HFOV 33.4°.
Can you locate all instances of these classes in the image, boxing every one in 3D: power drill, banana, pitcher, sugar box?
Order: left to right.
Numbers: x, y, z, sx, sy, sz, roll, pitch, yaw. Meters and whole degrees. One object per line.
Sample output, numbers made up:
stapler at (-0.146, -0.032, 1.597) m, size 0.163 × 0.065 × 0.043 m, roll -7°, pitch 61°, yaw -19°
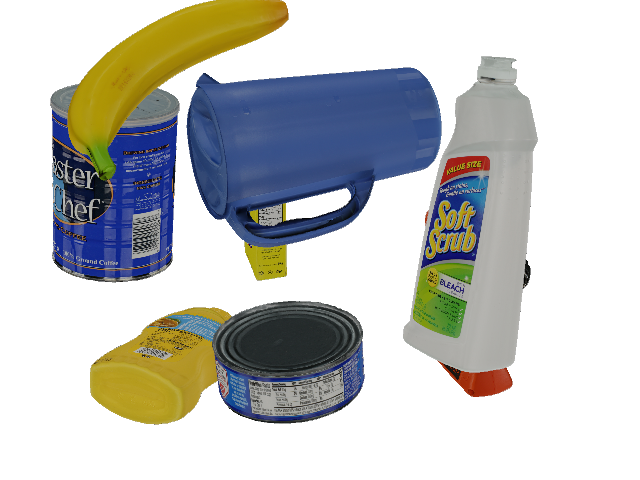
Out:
banana at (-0.101, -0.110, 0.689) m, size 0.070 × 0.197 × 0.037 m, roll 34°, pitch -33°, yaw 10°
sugar box at (-0.071, -0.049, 1.328) m, size 0.048 × 0.176 × 0.093 m, roll -8°, pitch 25°, yaw -12°
pitcher at (-0.003, -0.096, 1.069) m, size 0.242 × 0.149 × 0.145 m, roll -11°, pitch 25°, yaw -19°
power drill at (0.166, 0.066, 1.120) m, size 0.057 × 0.188 × 0.184 m, roll -10°, pitch 25°, yaw -14°

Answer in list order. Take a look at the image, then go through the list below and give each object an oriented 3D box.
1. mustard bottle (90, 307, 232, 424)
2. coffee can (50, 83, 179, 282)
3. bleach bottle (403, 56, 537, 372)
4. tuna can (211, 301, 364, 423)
mustard bottle at (-0.132, 0.108, 1.020) m, size 0.096 × 0.058 × 0.191 m, roll 10°, pitch 20°, yaw 18°
coffee can at (-0.171, -0.050, 0.887) m, size 0.103 × 0.140 × 0.103 m, roll 5°, pitch 24°, yaw -2°
bleach bottle at (0.127, -0.025, 0.879) m, size 0.067 × 0.251 × 0.103 m, roll -4°, pitch 16°, yaw -32°
tuna can at (-0.018, 0.068, 0.609) m, size 0.086 × 0.034 × 0.086 m, roll -4°, pitch 23°, yaw 1°
